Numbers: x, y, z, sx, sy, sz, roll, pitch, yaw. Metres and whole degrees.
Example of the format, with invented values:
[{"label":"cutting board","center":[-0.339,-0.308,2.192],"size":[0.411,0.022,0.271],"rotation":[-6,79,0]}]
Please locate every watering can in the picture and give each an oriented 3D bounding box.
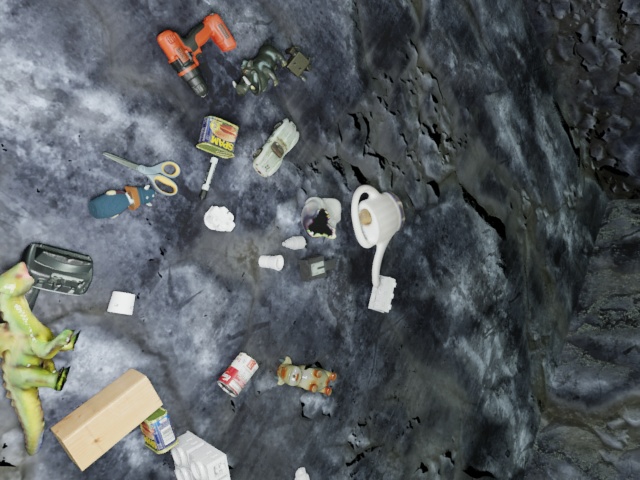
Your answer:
[{"label":"watering can","center":[0.204,-0.030,1.782],"size":[0.227,0.104,0.344],"rotation":[-25,105,-40]}]

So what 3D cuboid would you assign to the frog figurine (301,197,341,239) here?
[{"label":"frog figurine","center":[0.005,-0.082,1.628],"size":[0.136,0.121,0.163],"rotation":[49,24,-22]}]

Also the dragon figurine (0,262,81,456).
[{"label":"dragon figurine","center":[-0.635,0.245,1.037],"size":[0.242,0.123,0.408],"rotation":[19,96,-19]}]
